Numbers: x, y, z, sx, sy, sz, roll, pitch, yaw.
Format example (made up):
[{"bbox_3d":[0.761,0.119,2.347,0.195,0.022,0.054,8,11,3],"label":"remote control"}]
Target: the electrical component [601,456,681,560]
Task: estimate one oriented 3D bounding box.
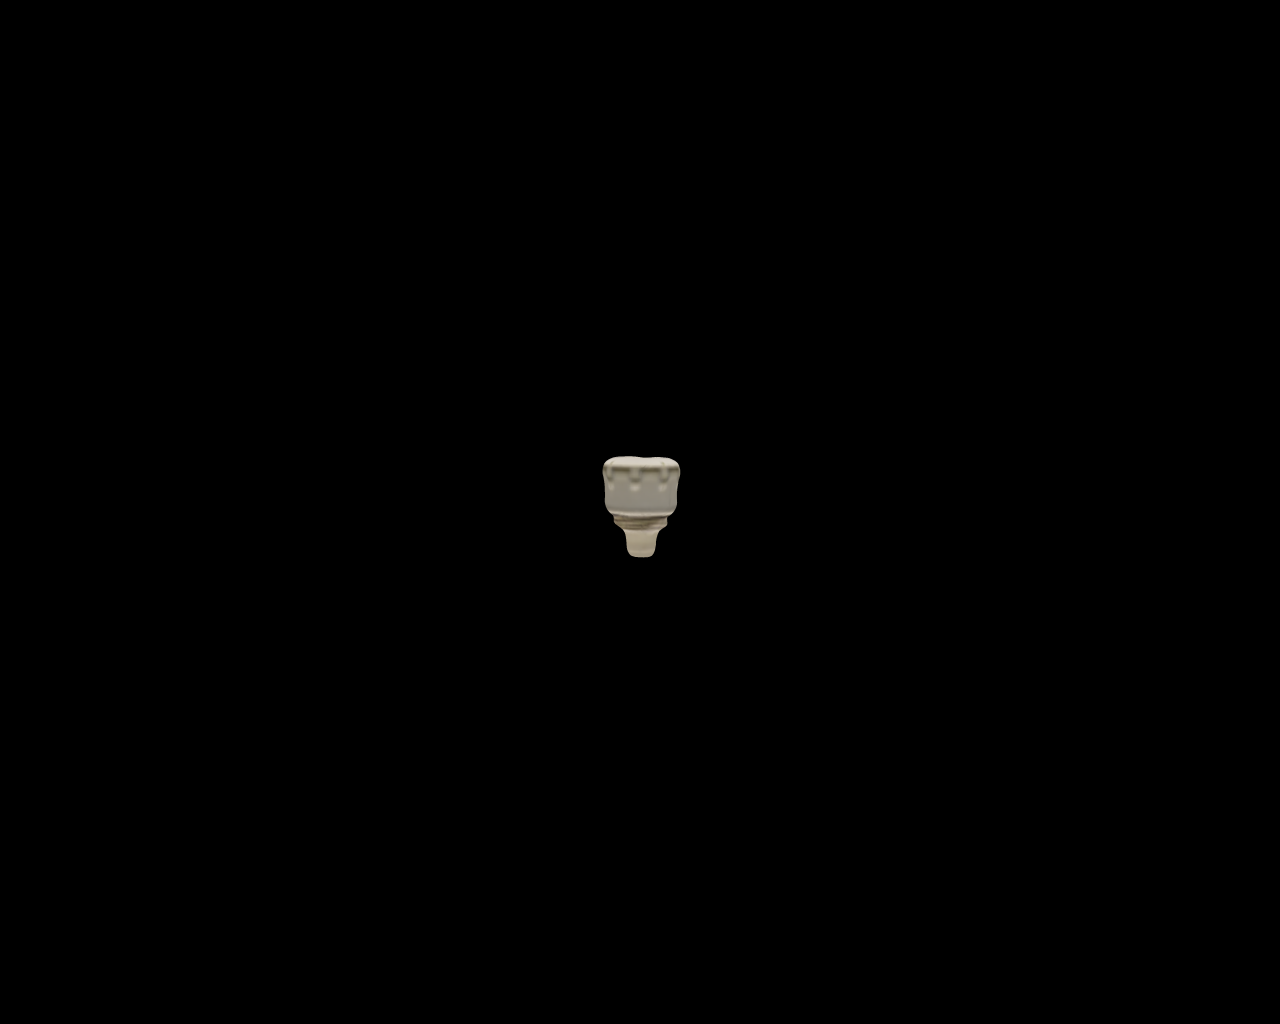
[{"bbox_3d":[0.001,-0.003,0.650,0.048,0.062,0.048,0,5,0],"label":"electrical component"}]
